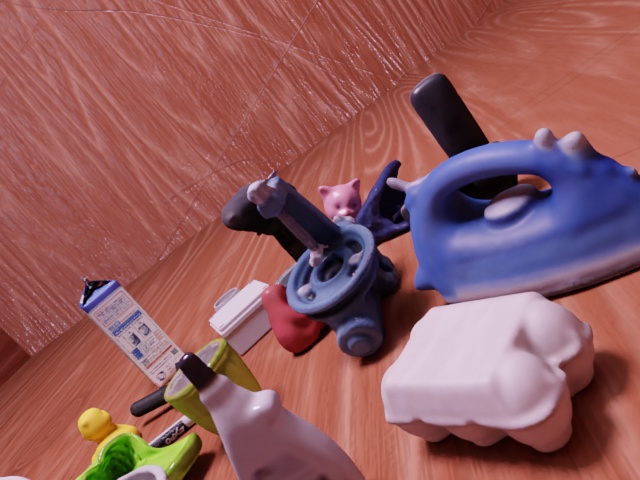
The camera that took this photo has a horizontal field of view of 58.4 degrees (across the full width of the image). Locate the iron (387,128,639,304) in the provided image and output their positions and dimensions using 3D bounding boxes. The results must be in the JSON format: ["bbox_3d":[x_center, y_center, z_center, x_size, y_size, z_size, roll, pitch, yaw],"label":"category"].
[{"bbox_3d":[0.177,-0.033,0.509,0.257,0.141,0.119,-21,22,50],"label":"iron"}]

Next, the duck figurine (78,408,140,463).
[{"bbox_3d":[-0.325,0.293,0.858,0.077,0.086,0.104,-40,14,-5],"label":"duck figurine"}]

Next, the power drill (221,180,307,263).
[{"bbox_3d":[-0.043,0.000,0.819,0.075,0.208,0.229,-35,15,15],"label":"power drill"}]

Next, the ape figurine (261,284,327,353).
[{"bbox_3d":[-0.040,0.096,0.751,0.076,0.092,0.077,-47,16,-31],"label":"ape figurine"}]

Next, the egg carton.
[{"bbox_3d":[0.115,0.094,0.409,0.150,0.069,0.107,-21,22,51],"label":"egg carton"}]

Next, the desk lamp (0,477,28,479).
[{"bbox_3d":[-0.092,0.205,0.279,0.202,0.214,0.118,-19,24,53],"label":"desk lamp"}]

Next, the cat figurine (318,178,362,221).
[{"bbox_3d":[0.028,-0.041,0.960,0.127,0.118,0.067,-32,15,23],"label":"cat figurine"}]

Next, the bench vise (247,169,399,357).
[{"bbox_3d":[-0.003,0.010,0.664,0.121,0.220,0.207,-38,14,4],"label":"bench vise"}]

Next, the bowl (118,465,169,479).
[{"bbox_3d":[-0.182,0.294,0.516,0.167,0.075,0.167,-36,14,11],"label":"bowl"}]

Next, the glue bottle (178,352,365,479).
[{"bbox_3d":[-0.043,0.147,0.426,0.078,0.173,0.037,-35,15,12],"label":"glue bottle"}]

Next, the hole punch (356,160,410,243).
[{"bbox_3d":[0.096,-0.057,0.894,0.101,0.091,0.109,-27,18,39],"label":"hole punch"}]

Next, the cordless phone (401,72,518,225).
[{"bbox_3d":[0.144,-0.095,0.695,0.147,0.185,0.094,-36,14,8],"label":"cordless phone"}]
